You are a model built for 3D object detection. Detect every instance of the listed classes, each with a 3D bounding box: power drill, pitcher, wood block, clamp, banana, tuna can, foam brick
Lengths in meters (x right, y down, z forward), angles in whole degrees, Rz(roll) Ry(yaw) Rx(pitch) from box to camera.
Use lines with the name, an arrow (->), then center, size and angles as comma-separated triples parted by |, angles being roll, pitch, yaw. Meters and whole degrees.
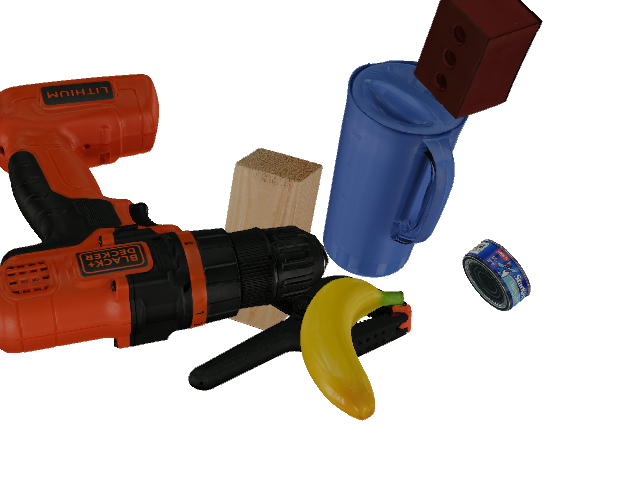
power drill -> -0.107, -0.022, 0.608 | 0.184, 0.057, 0.188 | -8, 43, -20
pitcher -> 0.079, -0.067, 1.204 | 0.145, 0.243, 0.149 | 22, 44, 9
wood block -> -0.069, -0.002, 1.368 | 0.090, 0.206, 0.090 | 16, 23, 13
clamp -> -0.021, 0.080, 1.005 | 0.210, 0.164, 0.036 | 5, -42, 8
banana -> 0.019, 0.069, 0.791 | 0.070, 0.037, 0.197 | 6, 23, 9
tuna can -> 0.211, 0.043, 1.286 | 0.033, 0.086, 0.086 | -37, 11, -15
foam brick -> 0.108, -0.134, 0.745 | 0.051, 0.053, 0.078 | -24, -30, -29
